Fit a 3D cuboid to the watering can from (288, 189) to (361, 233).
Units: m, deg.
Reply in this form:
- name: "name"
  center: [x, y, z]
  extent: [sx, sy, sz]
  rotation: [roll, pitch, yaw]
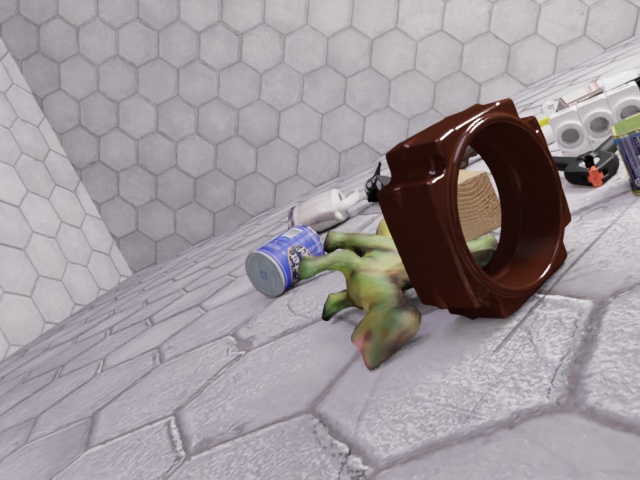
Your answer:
- name: "watering can"
  center: [0.004, -0.074, 1.469]
  extent: [0.223, 0.103, 0.352]
  rotation: [-25, 9, 17]

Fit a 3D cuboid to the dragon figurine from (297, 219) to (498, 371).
- name: "dragon figurine"
  center: [0.126, 0.031, 0.709]
  extent: [0.242, 0.120, 0.417]
  rotation: [-3, 25, 33]
